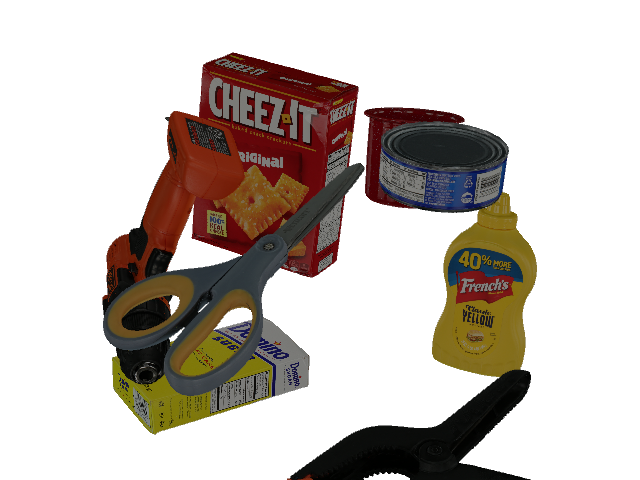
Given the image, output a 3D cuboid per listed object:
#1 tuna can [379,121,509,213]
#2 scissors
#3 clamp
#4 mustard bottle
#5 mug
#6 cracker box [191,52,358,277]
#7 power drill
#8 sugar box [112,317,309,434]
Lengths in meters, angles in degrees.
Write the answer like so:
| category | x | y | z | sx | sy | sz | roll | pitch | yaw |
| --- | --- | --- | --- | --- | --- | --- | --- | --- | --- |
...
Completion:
| category | x | y | z | sx | sy | sz | roll | pitch | yaw |
| --- | --- | --- | --- | --- | --- | --- | --- | --- | --- |
| tuna can | 0.083 | -0.050 | 0.722 | 0.086 | 0.034 | 0.086 | 2 | 26 | -1 |
| scissors | -0.049 | 0.009 | 0.606 | 0.096 | 0.016 | 0.201 | 8 | 41 | 18 |
| clamp | 0.079 | 0.149 | 0.723 | 0.210 | 0.036 | 0.164 | -6 | 28 | -4 |
| mustard bottle | 0.176 | 0.043 | 1.122 | 0.096 | 0.192 | 0.058 | 12 | 17 | 21 |
| mug | 0.096 | -0.076 | 0.990 | 0.117 | 0.081 | 0.093 | 7 | 15 | 12 |
| cracker box | -0.056 | -0.082 | 1.186 | 0.164 | 0.214 | 0.072 | 19 | 29 | 23 |
| power drill | -0.126 | 0.002 | 0.878 | 0.057 | 0.188 | 0.184 | 18 | 26 | -26 |
| sugar box | -0.108 | 0.131 | 1.066 | 0.175 | 0.048 | 0.093 | -16 | 32 | -30 |
